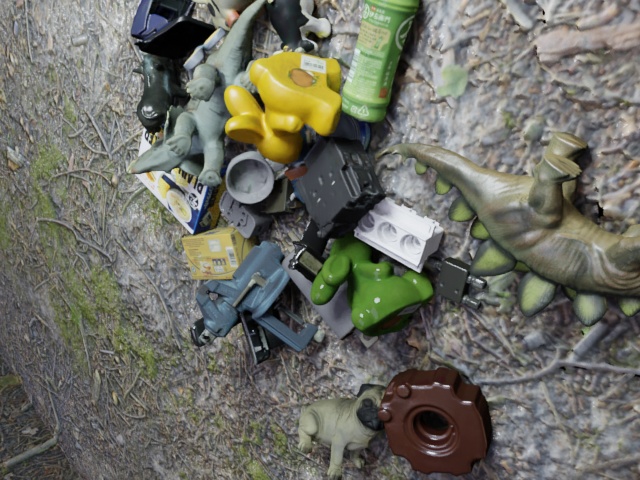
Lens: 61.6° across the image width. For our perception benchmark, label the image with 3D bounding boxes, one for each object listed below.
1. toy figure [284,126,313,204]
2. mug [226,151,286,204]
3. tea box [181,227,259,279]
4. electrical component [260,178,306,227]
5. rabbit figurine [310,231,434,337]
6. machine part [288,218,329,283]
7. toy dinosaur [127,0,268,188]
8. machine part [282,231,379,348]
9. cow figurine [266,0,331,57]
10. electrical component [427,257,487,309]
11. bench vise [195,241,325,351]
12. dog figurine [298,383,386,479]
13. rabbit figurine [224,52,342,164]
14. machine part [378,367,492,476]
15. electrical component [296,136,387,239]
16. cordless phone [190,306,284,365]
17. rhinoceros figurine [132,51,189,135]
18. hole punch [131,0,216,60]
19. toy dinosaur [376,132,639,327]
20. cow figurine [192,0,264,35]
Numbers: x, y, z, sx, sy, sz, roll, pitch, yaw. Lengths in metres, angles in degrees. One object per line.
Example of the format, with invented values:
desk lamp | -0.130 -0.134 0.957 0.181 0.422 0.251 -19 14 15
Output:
toy figure | -0.035 -0.136 0.897 0.064 0.058 0.154 -1 111 48
mug | -0.116 -0.124 0.949 0.080 0.109 0.107 61 180 -25
tea box | -0.200 0.027 1.101 0.170 0.068 0.098 -2 106 43
electrical component | -0.066 -0.067 0.963 0.102 0.045 0.078 -12 70 41
rabbit figurine | 0.062 0.064 0.843 0.170 0.159 0.121 60 146 27
machine part | -0.002 -0.003 0.878 0.039 0.084 0.139 8 70 47
toy dinosaur | -0.173 -0.235 0.891 0.404 0.131 0.192 -50 31 25
machine part | 0.013 0.085 0.928 0.243 0.079 0.079 51 133 13
cow figurine | -0.038 -0.321 0.794 0.068 0.098 0.167 3 105 40
electrical component | 0.198 0.061 0.791 0.094 0.021 0.063 26 123 32
bench vise | -0.102 0.131 0.987 0.240 0.223 0.129 38 156 -9
dog figurine | 0.049 0.312 0.987 0.172 0.121 0.190 33 112 24
rabbit figurine | -0.056 -0.172 0.776 0.173 0.162 0.122 114 151 -56
machine part | 0.180 0.286 0.844 0.180 0.056 0.179 7 108 22
electrical component | 0.023 -0.084 0.792 0.115 0.058 0.134 -47 55 39
cordless phone | -0.165 0.189 1.055 0.089 0.184 0.146 -7 102 39
rhinoceros figurine | -0.313 -0.294 1.031 0.073 0.112 0.190 -10 65 22
hole punch | -0.267 -0.386 0.951 0.116 0.142 0.092 -26 91 24
toy dinosaur | 0.259 -0.022 0.649 0.472 0.105 0.198 44 134 25
cow figurine | -0.146 -0.397 0.840 0.127 0.085 0.195 55 163 11
